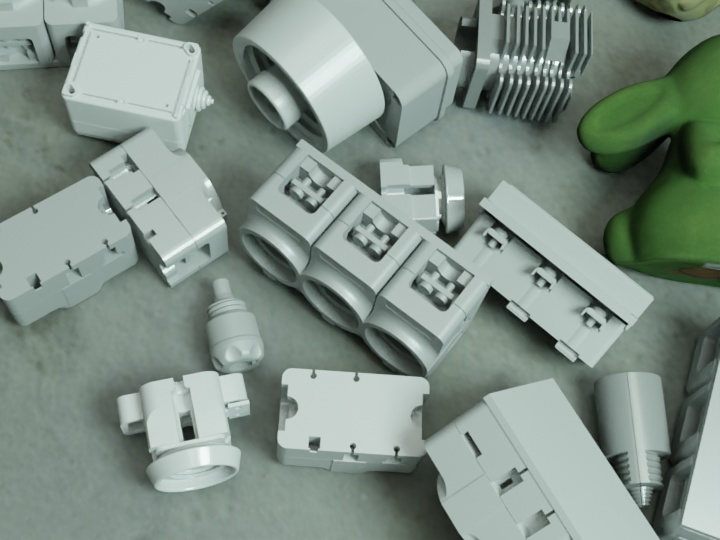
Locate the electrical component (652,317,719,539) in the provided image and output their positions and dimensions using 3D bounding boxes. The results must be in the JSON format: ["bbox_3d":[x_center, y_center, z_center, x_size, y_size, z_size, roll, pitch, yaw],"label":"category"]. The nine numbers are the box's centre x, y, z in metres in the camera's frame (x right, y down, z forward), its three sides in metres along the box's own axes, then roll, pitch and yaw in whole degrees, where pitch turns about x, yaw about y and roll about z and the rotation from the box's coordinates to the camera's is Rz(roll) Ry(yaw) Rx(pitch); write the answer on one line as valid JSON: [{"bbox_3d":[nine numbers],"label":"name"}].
[{"bbox_3d":[0.251,0.111,0.683,0.089,0.061,0.150,20,67,3],"label":"electrical component"}]

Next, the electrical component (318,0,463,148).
[{"bbox_3d":[0.014,-0.154,0.763,0.057,0.078,0.113,-37,75,-15],"label":"electrical component"}]

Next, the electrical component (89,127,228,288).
[{"bbox_3d":[-0.130,-0.044,0.718,0.056,0.050,0.089,-35,75,-17],"label":"electrical component"}]

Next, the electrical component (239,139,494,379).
[{"bbox_3d":[0.000,0.000,0.691,0.150,0.089,0.061,37,69,10],"label":"electrical component"}]

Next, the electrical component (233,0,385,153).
[{"bbox_3d":[-0.042,-0.129,0.734,0.060,0.108,0.108,-41,76,-13],"label":"electrical component"}]

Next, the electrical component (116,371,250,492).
[{"bbox_3d":[-0.105,0.100,0.657,0.078,0.058,0.057,-11,66,-10],"label":"electrical component"}]

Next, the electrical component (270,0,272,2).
[{"bbox_3d":[-0.037,-0.221,0.785,0.080,0.080,0.051,-42,82,-19],"label":"electrical component"}]

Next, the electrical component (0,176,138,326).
[{"bbox_3d":[-0.195,-0.010,0.695,0.089,0.055,0.050,-31,74,-16],"label":"electrical component"}]

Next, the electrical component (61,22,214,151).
[{"bbox_3d":[-0.148,-0.121,0.743,0.096,0.061,0.061,12,67,0],"label":"electrical component"}]

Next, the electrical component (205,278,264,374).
[{"bbox_3d":[-0.085,0.035,0.699,0.035,0.035,0.061,-13,66,-10],"label":"electrical component"}]

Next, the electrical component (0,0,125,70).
[{"bbox_3d":[-0.247,-0.197,0.765,0.150,0.061,0.089,-5,68,-7],"label":"electrical component"}]

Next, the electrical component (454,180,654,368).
[{"bbox_3d":[0.125,0.004,0.711,0.121,0.079,0.063,40,100,11],"label":"electrical component"}]

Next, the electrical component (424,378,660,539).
[{"bbox_3d":[0.122,0.161,0.619,0.060,0.105,0.186,-39,72,23],"label":"electrical component"}]

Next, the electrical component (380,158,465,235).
[{"bbox_3d":[0.043,-0.048,0.739,0.055,0.048,0.066,-3,68,1],"label":"electrical component"}]

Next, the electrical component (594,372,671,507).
[{"bbox_3d":[0.175,0.110,0.686,0.043,0.043,0.081,1,67,-5],"label":"electrical component"}]

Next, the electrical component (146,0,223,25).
[{"bbox_3d":[-0.117,-0.225,0.770,0.050,0.089,0.055,29,62,-35],"label":"electrical component"}]

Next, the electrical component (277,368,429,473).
[{"bbox_3d":[-0.005,0.095,0.669,0.089,0.055,0.050,4,68,-3],"label":"electrical component"}]
